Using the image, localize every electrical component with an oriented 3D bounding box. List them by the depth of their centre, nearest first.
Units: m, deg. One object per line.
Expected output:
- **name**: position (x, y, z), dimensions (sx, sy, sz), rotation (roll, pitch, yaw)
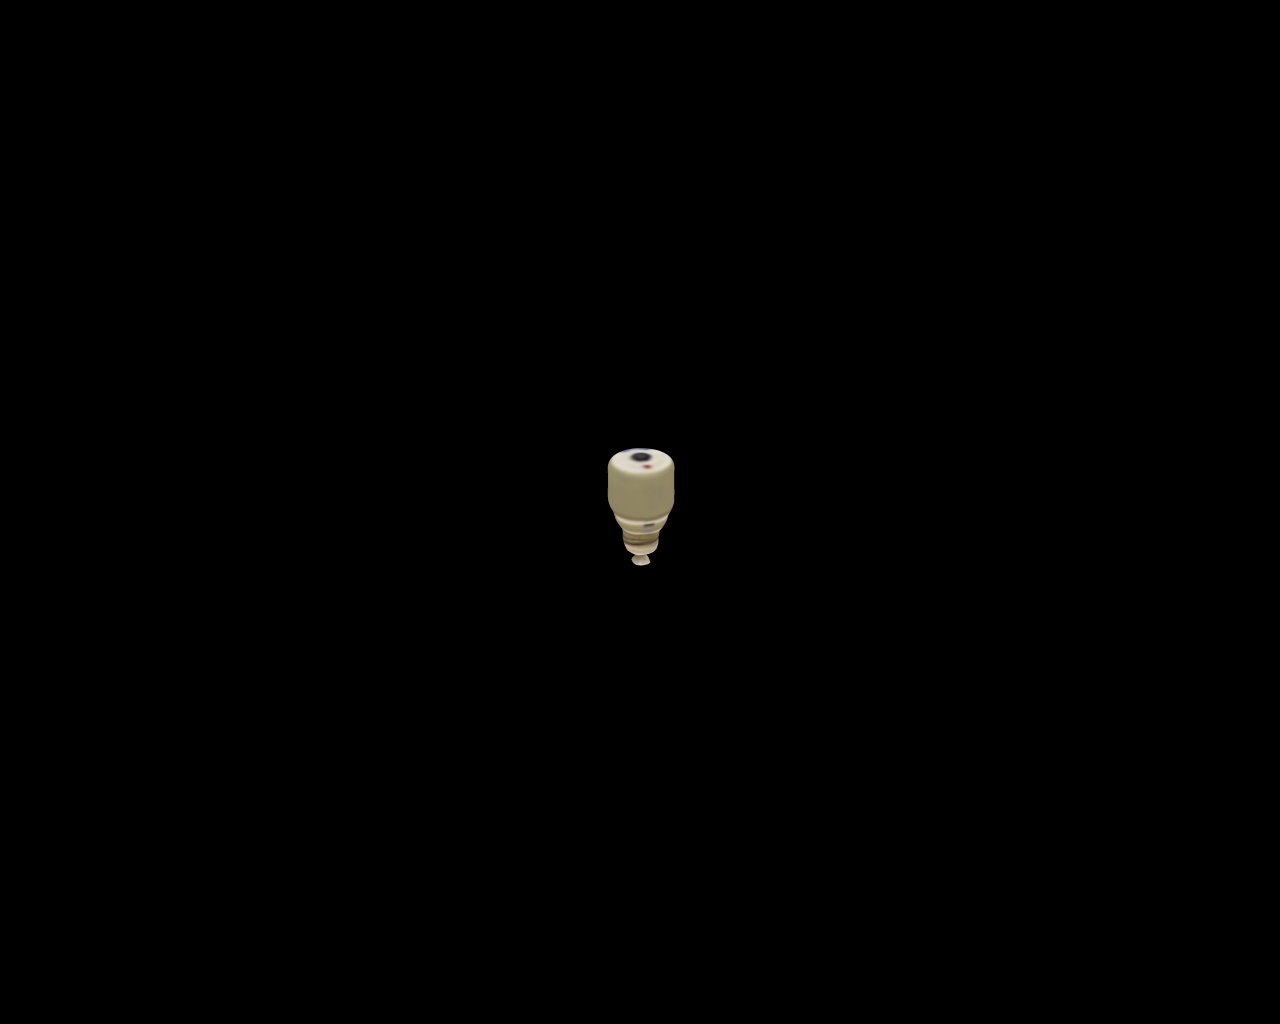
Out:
- **electrical component**: position (0.001, -0.003, 0.650), dimensions (0.040, 0.078, 0.040), rotation (0, 28, 0)
